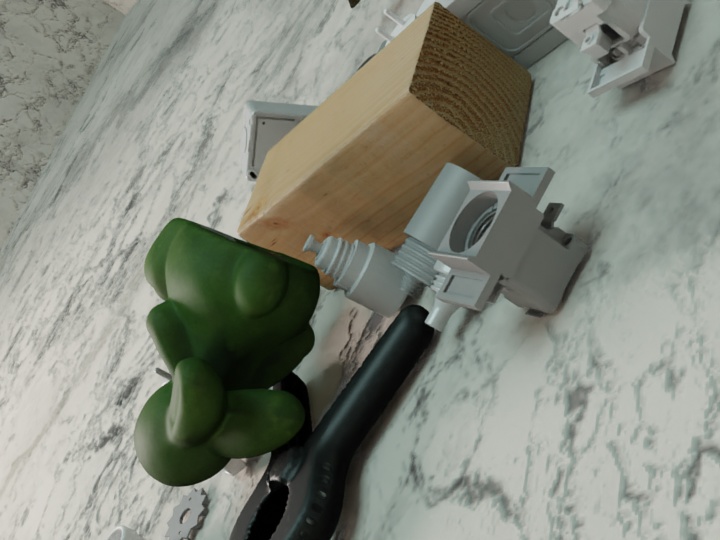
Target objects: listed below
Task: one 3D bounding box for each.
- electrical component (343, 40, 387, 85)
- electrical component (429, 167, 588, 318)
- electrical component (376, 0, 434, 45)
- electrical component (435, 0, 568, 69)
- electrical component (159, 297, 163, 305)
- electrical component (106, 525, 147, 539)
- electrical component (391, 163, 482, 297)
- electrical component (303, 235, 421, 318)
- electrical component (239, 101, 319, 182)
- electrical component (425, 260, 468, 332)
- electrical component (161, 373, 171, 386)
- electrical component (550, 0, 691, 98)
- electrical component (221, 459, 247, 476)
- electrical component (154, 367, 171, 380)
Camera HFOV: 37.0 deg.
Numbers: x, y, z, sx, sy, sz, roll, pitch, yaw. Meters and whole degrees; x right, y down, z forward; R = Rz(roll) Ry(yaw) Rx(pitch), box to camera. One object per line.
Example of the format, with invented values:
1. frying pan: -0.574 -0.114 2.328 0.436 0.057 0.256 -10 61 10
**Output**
1. electrical component: 0.026 -0.165 0.898 0.077 0.044 0.079 -12 49 60
2. electrical component: 0.079 -0.011 0.559 0.081 0.064 0.042 -60 22 -7
3. electrical component: 0.044 -0.172 0.831 0.052 0.074 0.138 -20 43 57
4. electrical component: 0.109 -0.190 0.715 0.113 0.078 0.057 -33 36 46
5. electrical component: -0.152 0.023 1.005 0.078 0.058 0.057 -20 41 54
6. electrical component: -0.165 0.215 0.791 0.040 0.046 0.040 -45 25 28
7. electrical component: 0.050 -0.020 0.659 0.081 0.043 0.043 -58 22 0
8. electrical component: 0.000 0.000 0.699 0.040 0.078 0.040 -60 10 18
9. electrical component: -0.055 -0.112 0.942 0.061 0.096 0.061 -124 39 -66
10. electrical component: 0.057 0.006 0.621 0.061 0.035 0.035 -61 22 -2
11. electrical component: -0.137 0.083 0.918 0.044 0.044 0.065 -34 27 45
12. electrical component: 0.143 -0.142 0.599 0.042 0.064 0.081 -22 41 54
13. electrical component: -0.093 0.115 0.777 0.055 0.048 0.066 -56 21 -16
14. electrical component: -0.122 0.086 0.832 0.047 0.077 0.065 -17 45 58
